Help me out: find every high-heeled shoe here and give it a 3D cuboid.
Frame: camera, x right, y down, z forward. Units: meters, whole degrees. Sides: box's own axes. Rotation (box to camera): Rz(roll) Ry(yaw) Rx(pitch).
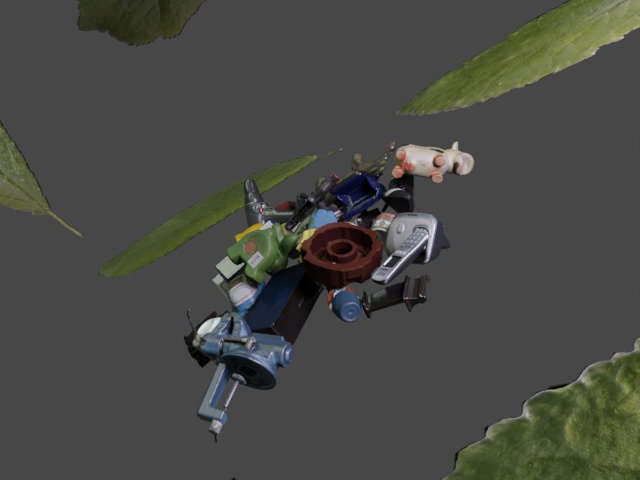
[{"bbox_3d":[0.215,-0.133,1.326,0.145,0.086,0.249,-56,7,-6],"label":"high-heeled shoe"}]

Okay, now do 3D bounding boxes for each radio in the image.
[{"bbox_3d":[-0.087,0.152,1.227,0.131,0.073,0.230,-20,25,36],"label":"radio"}]

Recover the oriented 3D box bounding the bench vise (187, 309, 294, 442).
[{"bbox_3d":[-0.175,0.252,1.032,0.224,0.128,0.241,11,49,14],"label":"bench vise"}]

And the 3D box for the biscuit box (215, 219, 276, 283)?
[{"bbox_3d":[-0.182,0.035,1.441,0.203,0.062,0.059,-42,66,-15],"label":"biscuit box"}]

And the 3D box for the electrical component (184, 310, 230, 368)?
[{"bbox_3d":[-0.266,0.235,1.330,0.134,0.058,0.115,-40,24,-11],"label":"electrical component"}]

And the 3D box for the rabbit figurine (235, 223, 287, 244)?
[{"bbox_3d":[-0.140,0.028,1.543,0.162,0.121,0.173,-29,35,-9],"label":"rabbit figurine"}]

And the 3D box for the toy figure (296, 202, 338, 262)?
[{"bbox_3d":[0.001,-0.003,1.352,0.082,0.089,0.180,3,60,20],"label":"toy figure"}]

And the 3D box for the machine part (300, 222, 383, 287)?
[{"bbox_3d":[0.047,0.030,1.156,0.179,0.055,0.179,-4,34,3],"label":"machine part"}]

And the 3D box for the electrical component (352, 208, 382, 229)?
[{"bbox_3d":[0.117,-0.055,1.393,0.078,0.045,0.102,-23,24,30],"label":"electrical component"}]

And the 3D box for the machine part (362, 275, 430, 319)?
[{"bbox_3d":[0.143,0.109,1.029,0.139,0.039,0.084,-20,32,29],"label":"machine part"}]

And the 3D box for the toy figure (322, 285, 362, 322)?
[{"bbox_3d":[0.044,0.123,1.114,0.154,0.064,0.057,-127,53,-73],"label":"toy figure"}]

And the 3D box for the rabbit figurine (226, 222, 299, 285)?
[{"bbox_3d":[-0.134,0.032,1.366,0.121,0.170,0.159,33,86,25],"label":"rabbit figurine"}]

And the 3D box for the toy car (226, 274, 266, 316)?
[{"bbox_3d":[-0.188,0.141,1.353,0.109,0.102,0.162,-34,20,5],"label":"toy car"}]

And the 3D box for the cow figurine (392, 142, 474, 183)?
[{"bbox_3d":[0.281,-0.194,1.328,0.195,0.085,0.127,7,29,8],"label":"cow figurine"}]

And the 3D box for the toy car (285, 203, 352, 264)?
[{"bbox_3d":[-0.007,-0.018,1.429,0.202,0.089,0.053,-33,3,2],"label":"toy car"}]

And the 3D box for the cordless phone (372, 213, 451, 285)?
[{"bbox_3d":[0.158,0.028,1.090,0.184,0.088,0.147,-40,22,-21],"label":"cordless phone"}]

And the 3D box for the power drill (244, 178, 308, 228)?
[{"bbox_3d":[-0.139,-0.095,1.660,0.207,0.232,0.086,-7,-8,17],"label":"power drill"}]

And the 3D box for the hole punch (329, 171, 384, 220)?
[{"bbox_3d":[0.103,-0.110,1.367,0.142,0.092,0.115,-34,-15,27],"label":"hole punch"}]

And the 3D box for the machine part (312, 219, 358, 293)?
[{"bbox_3d":[0.045,0.036,1.267,0.079,0.079,0.243,-17,28,38],"label":"machine part"}]

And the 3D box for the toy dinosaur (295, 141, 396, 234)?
[{"bbox_3d":[0.063,-0.130,1.556,0.471,0.105,0.199,-43,26,-8],"label":"toy dinosaur"}]
